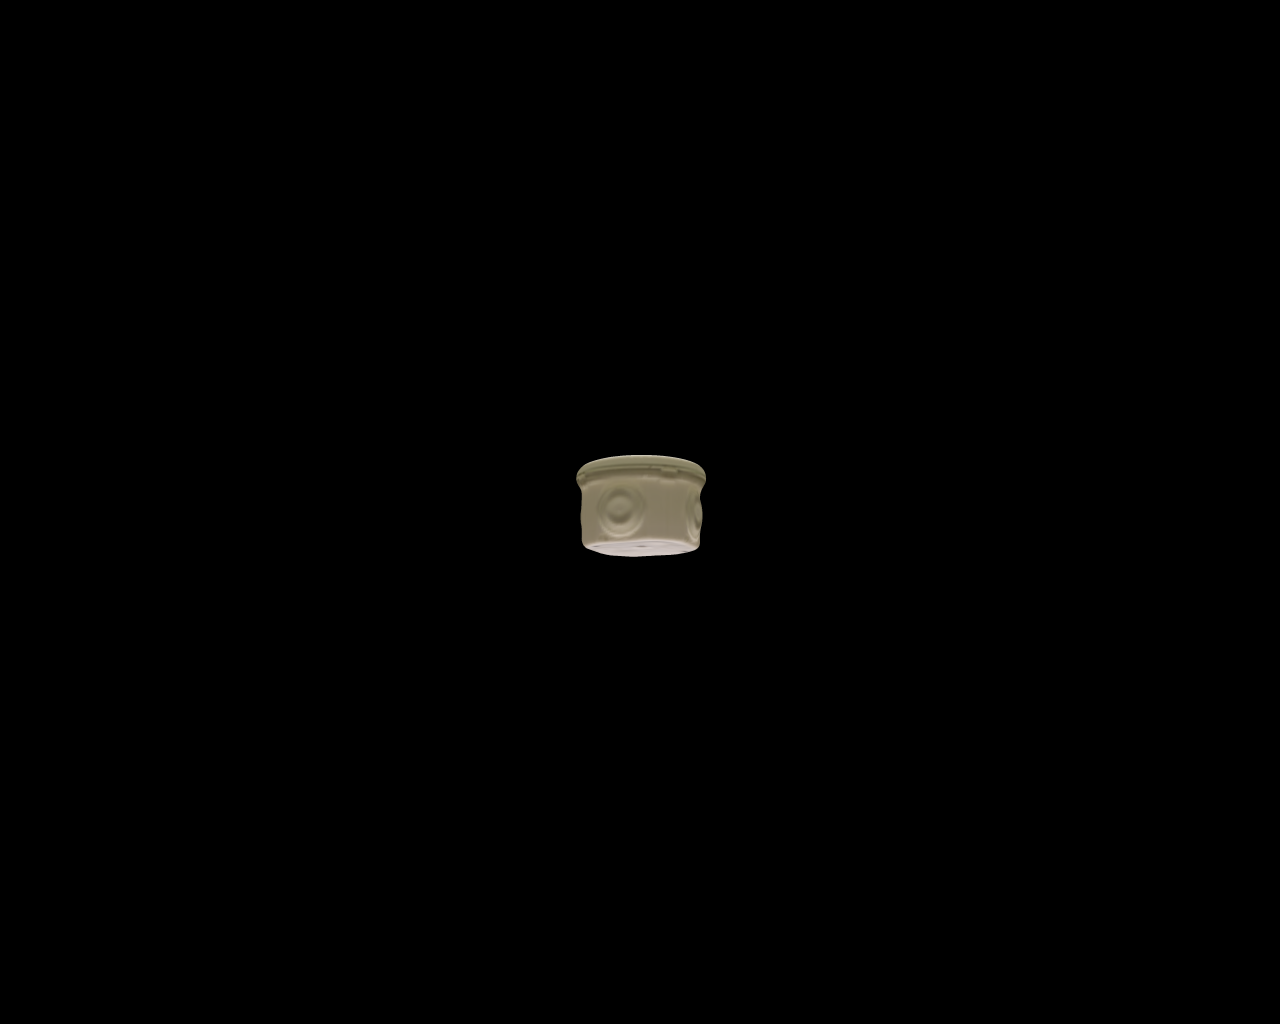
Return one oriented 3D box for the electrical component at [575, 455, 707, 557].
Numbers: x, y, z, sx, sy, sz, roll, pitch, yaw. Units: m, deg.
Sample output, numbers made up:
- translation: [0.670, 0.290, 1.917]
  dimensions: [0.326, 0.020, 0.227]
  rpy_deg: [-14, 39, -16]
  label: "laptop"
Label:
- translation: [0.001, -0.003, 0.650]
  dimensions: [0.080, 0.051, 0.080]
  rpy_deg: [0, -11, 0]
  label: "electrical component"
